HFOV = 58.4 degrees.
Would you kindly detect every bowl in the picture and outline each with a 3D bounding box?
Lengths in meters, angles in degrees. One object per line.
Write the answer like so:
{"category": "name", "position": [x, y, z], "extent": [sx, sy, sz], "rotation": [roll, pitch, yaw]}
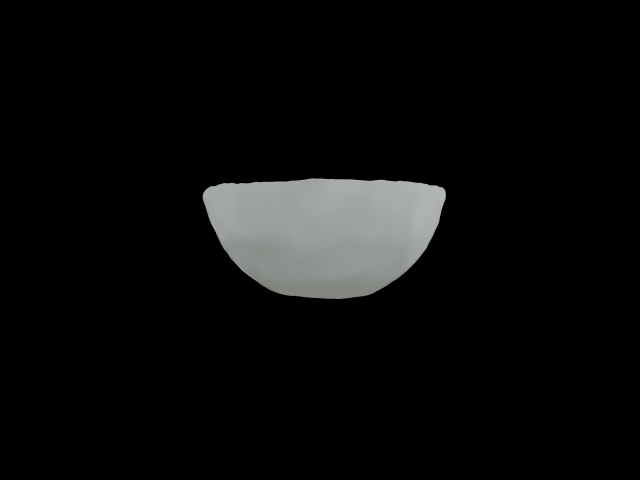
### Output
{"category": "bowl", "position": [0.004, 0.001, 0.400], "extent": [0.167, 0.075, 0.167], "rotation": [0, 0, 0]}
